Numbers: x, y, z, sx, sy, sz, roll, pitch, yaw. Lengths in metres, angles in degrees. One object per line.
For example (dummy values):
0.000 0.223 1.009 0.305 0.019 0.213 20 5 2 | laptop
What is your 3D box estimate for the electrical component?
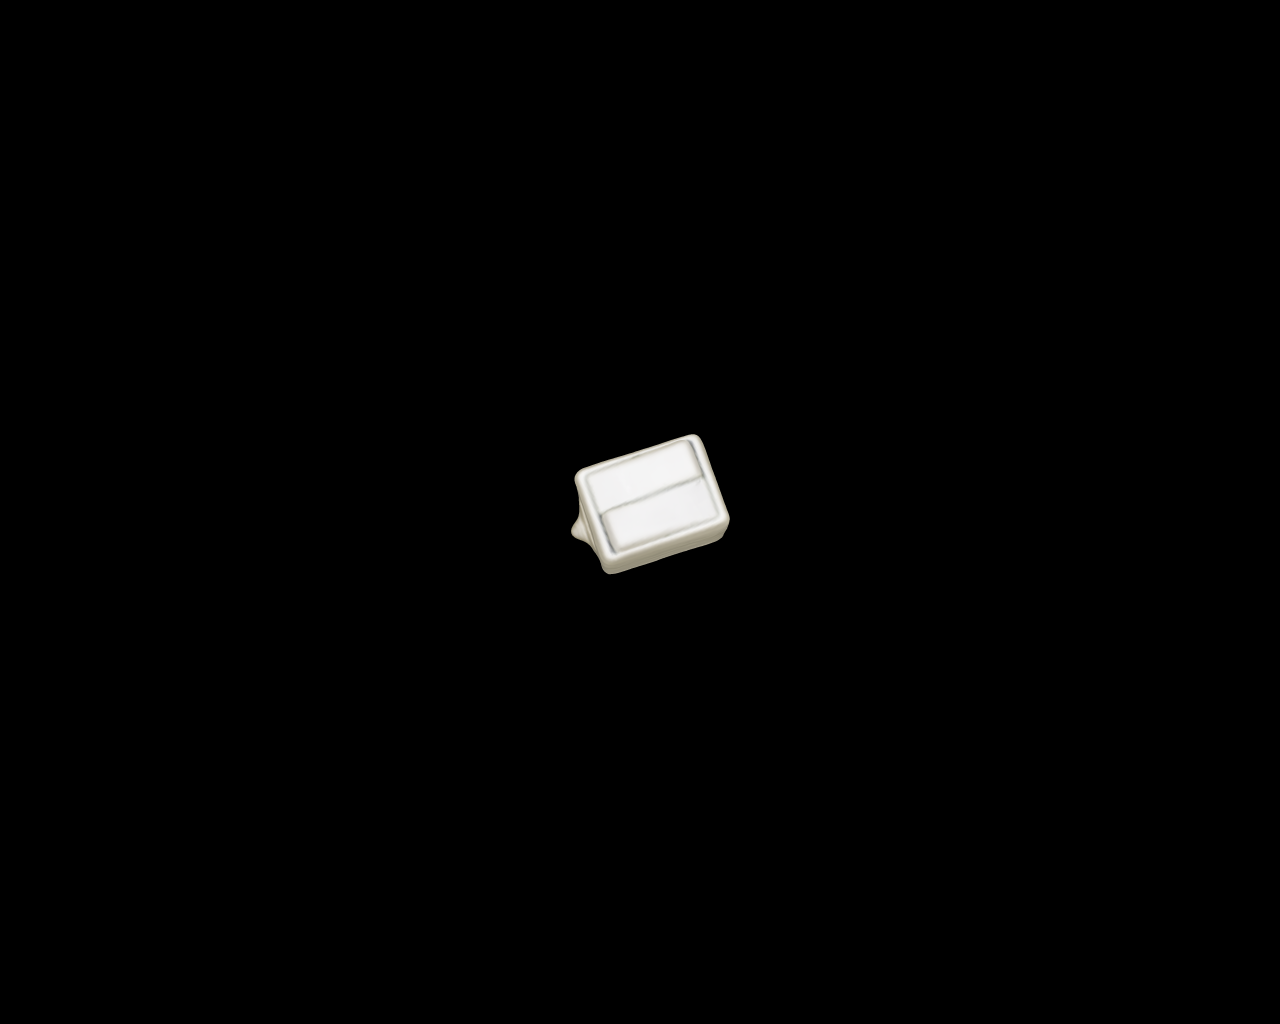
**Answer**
0.001 -0.003 0.650 0.096 0.062 0.061 -18 -11 -4 | electrical component
